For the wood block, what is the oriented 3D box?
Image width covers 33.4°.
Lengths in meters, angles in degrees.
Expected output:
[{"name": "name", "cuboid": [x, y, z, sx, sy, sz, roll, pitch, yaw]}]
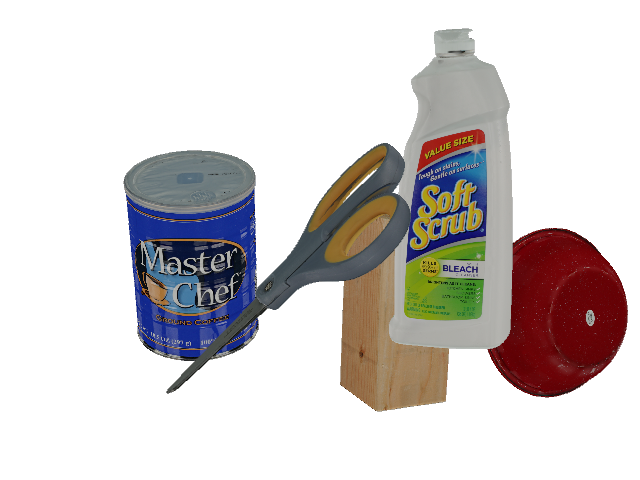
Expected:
[{"name": "wood block", "cuboid": [0.082, 0.066, 1.148, 0.090, 0.206, 0.091, -4, 14, -26]}]

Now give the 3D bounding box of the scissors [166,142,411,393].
[{"name": "scissors", "cuboid": [-0.016, 0.030, 0.605, 0.016, 0.202, 0.096, 37, 5, -26]}]

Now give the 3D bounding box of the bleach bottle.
[{"name": "bleach bottle", "cuboid": [0.102, -0.041, 0.857, 0.103, 0.251, 0.068, 2, 15, 21]}]

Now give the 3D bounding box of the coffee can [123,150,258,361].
[{"name": "coffee can", "cuboid": [-0.102, 0.011, 0.865, 0.103, 0.140, 0.103, 0, 29, 0]}]

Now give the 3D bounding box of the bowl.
[{"name": "bowl", "cuboid": [0.231, 0.069, 0.991, 0.161, 0.162, 0.055, 0, 1, -27]}]
